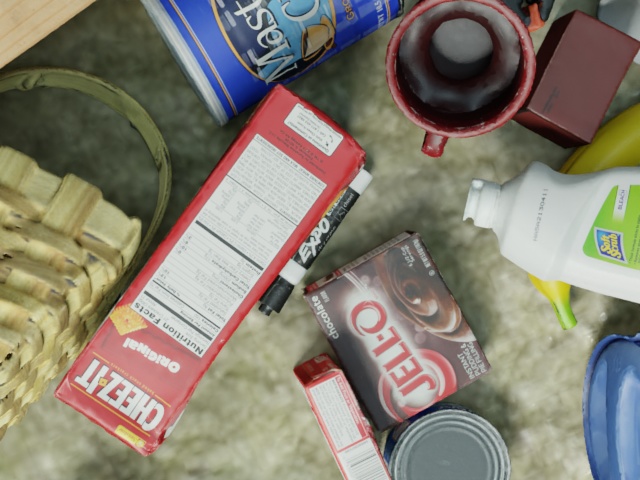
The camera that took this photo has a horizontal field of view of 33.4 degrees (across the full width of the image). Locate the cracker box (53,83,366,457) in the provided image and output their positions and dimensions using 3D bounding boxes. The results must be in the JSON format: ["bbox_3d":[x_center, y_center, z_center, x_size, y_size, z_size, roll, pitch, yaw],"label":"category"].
[{"bbox_3d":[-0.063,0.015,0.660,0.072,0.164,0.213,36,89,-4],"label":"cracker box"}]

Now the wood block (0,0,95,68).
[{"bbox_3d":[-0.179,-0.165,0.591,0.206,0.091,0.090,-40,131,-12],"label":"wood block"}]

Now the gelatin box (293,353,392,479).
[{"bbox_3d":[0.015,0.124,0.718,0.030,0.073,0.089,-25,94,-5],"label":"gelatin box"}]

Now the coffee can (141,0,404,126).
[{"bbox_3d":[-0.032,-0.152,0.685,0.140,0.103,0.103,-32,95,-4],"label":"coffee can"}]

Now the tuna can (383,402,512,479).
[{"bbox_3d":[0.087,0.157,0.746,0.086,0.034,0.086,0,93,-5],"label":"tuna can"}]

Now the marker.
[{"bbox_3d":[-0.005,0.001,0.737,0.020,0.020,0.121,35,89,-6],"label":"marker"}]

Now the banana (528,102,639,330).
[{"bbox_3d":[0.199,-0.037,0.747,0.069,0.037,0.198,34,90,-21],"label":"banana"}]

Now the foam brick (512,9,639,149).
[{"bbox_3d":[0.173,-0.109,0.732,0.053,0.051,0.078,28,90,-5],"label":"foam brick"}]

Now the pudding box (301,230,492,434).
[{"bbox_3d":[0.052,0.062,0.735,0.090,0.039,0.113,-29,95,-3],"label":"pudding box"}]

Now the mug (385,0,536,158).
[{"bbox_3d":[0.089,-0.111,0.703,0.093,0.081,0.117,13,112,2],"label":"mug"}]

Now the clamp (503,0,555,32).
[{"bbox_3d":[0.110,-0.244,0.726,0.164,0.036,0.210,-9,96,-4],"label":"clamp"}]

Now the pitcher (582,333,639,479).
[{"bbox_3d":[0.311,0.133,0.726,0.242,0.149,0.145,-2,71,-8],"label":"pitcher"}]

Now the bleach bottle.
[{"bbox_3d":[0.220,-0.008,0.687,0.251,0.068,0.102,12,76,8],"label":"bleach bottle"}]
